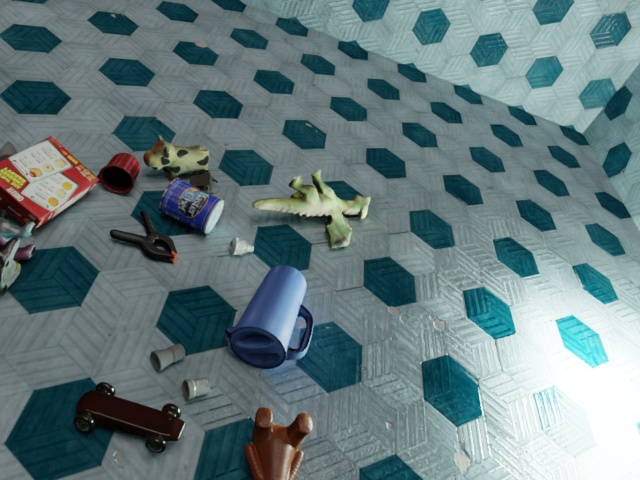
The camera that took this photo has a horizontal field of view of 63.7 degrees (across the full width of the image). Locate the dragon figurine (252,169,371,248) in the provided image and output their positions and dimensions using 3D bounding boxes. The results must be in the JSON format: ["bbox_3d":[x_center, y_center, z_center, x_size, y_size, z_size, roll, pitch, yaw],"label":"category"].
[{"bbox_3d":[0.005,-0.079,1.566,0.415,0.245,0.119,-27,-19,-42],"label":"dragon figurine"}]
